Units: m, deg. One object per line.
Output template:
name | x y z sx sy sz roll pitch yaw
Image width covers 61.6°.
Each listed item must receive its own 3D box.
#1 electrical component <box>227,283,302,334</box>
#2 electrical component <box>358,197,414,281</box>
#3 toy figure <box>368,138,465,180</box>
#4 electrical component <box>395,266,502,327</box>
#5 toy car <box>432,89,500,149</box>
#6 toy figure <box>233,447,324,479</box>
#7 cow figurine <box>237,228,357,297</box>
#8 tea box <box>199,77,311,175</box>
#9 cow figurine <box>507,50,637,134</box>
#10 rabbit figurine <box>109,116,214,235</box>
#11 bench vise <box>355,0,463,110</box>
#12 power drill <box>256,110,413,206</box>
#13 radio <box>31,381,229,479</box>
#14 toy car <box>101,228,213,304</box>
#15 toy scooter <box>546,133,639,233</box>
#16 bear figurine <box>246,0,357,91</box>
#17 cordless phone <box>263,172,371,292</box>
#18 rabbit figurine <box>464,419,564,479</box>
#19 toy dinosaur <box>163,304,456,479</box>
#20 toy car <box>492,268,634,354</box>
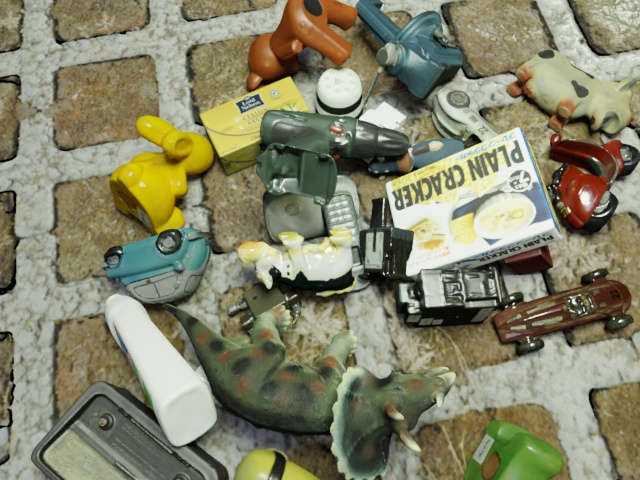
electrical component | -0.078 0.104 0.797 0.102 0.045 0.078 -33 41 -14
electrical component | 0.095 0.001 0.785 0.047 0.075 0.119 9 78 -36
toy figure | 0.156 -0.133 0.877 0.155 0.064 0.058 -4 32 5
electrical component | 0.175 0.082 0.757 0.134 0.114 0.058 -2 65 -1
toy car | 0.256 -0.169 0.882 0.056 0.073 0.202 -37 71 -14
toy figure | -0.023 0.327 0.674 0.180 0.089 0.082 29 64 16
cow figurine | -0.032 0.037 0.769 0.167 0.068 0.098 -5 103 -2
tea box | -0.103 -0.192 0.907 0.170 0.068 0.098 -27 70 -8
cow figurine | 0.435 -0.249 0.909 0.127 0.085 0.195 -42 71 -8
rabbit figurine | -0.243 -0.118 0.847 0.122 0.162 0.173 32 57 26
bench vise | 0.132 -0.339 0.911 0.223 0.128 0.241 -24 67 -35
power drill | 0.011 -0.130 0.773 0.232 0.085 0.207 13 37 9
radio | -0.241 0.297 0.701 0.230 0.073 0.131 32 72 13
toy car | -0.233 0.044 0.796 0.162 0.109 0.103 -17 85 4
toy scooter | 0.412 -0.104 0.851 0.135 0.075 0.184 32 68 13
bear figurine | -0.042 -0.328 0.926 0.132 0.196 0.120 20 61 -22
cordless phone | -0.002 -0.002 0.826 0.147 0.089 0.184 -14 86 -4
rabbit figurine | 0.270 0.330 0.653 0.170 0.121 0.159 33 75 -1
toy dinosaur | -0.048 0.179 0.671 0.405 0.192 0.131 10 106 8
toy car | 0.354 0.102 0.779 0.202 0.053 0.089 -13 71 -5
